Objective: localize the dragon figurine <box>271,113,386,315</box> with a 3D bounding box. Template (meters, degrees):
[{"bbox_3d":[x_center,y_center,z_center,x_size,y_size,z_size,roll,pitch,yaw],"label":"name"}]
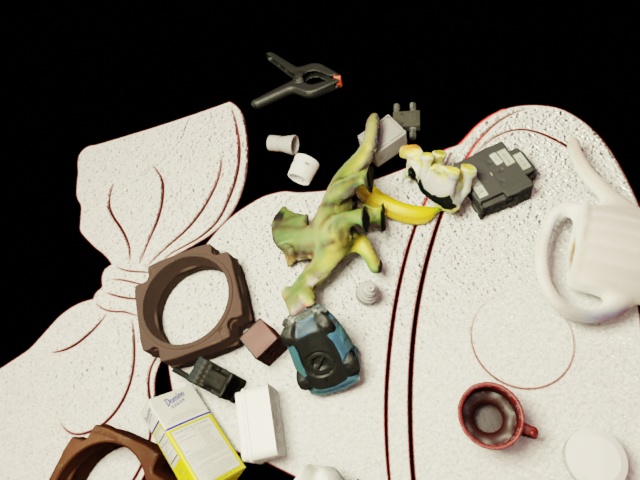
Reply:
[{"bbox_3d":[0.003,-0.049,0.980,0.241,0.120,0.419,-10,57,27],"label":"dragon figurine"}]

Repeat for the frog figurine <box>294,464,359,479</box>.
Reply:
[{"bbox_3d":[-0.029,0.403,0.762,0.159,0.122,0.138,10,86,5],"label":"frog figurine"}]

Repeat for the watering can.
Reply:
[{"bbox_3d":[0.490,-0.018,0.859,0.225,0.102,0.353,14,68,18],"label":"watering can"}]
